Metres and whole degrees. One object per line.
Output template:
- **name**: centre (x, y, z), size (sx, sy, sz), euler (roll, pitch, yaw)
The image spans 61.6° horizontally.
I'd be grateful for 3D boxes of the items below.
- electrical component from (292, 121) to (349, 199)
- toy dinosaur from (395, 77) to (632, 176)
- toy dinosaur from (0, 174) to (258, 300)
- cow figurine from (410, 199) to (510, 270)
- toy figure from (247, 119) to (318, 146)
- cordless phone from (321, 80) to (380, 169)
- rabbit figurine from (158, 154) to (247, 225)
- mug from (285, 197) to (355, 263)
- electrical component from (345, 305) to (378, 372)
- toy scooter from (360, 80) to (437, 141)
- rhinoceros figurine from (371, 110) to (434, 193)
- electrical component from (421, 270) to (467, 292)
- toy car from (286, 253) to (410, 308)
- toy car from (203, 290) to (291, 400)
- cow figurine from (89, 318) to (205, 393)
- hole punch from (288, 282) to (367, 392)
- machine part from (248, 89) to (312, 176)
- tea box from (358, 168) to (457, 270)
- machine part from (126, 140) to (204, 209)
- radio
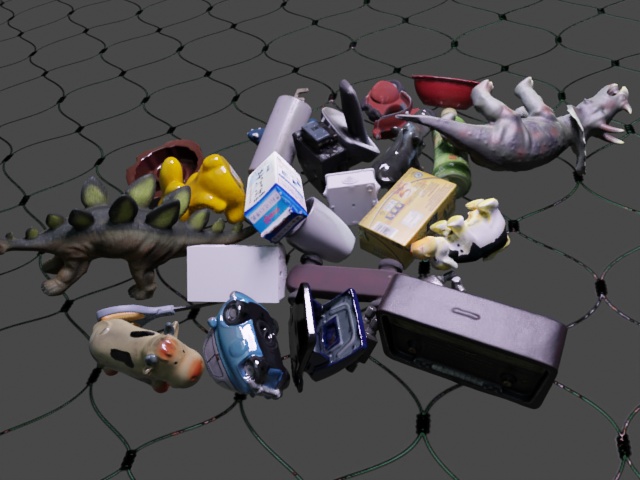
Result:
- **electrical component**: centre (0.002, -0.157, 1.020), size (0.058, 0.134, 0.115), euler (-30, 48, -17)
- **toy dinosaur**: centre (0.344, -0.180, 0.942), size (0.405, 0.131, 0.192), euler (-16, 55, -16)
- **toy dinosaur**: centre (-0.290, -0.004, 0.887), size (0.471, 0.198, 0.105), euler (-1, 38, -40)
- **cow figurine**: centre (0.228, 0.007, 0.870), size (0.167, 0.098, 0.068), euler (-30, 9, -15)
- **toy figure**: centre (-0.078, -0.224, 1.147), size (0.155, 0.064, 0.057), euler (-8, 85, 10)
- **cordless phone**: centre (0.047, -0.246, 1.059), size (0.089, 0.184, 0.147), euler (-25, 49, -6)
- **rabbit figurine**: centre (-0.232, -0.076, 0.998), size (0.173, 0.162, 0.122), euler (-29, 60, 8)
- **mug**: centre (-0.002, -0.003, 0.911), size (0.107, 0.109, 0.081), euler (35, 42, -16)
- **electrical component**: centre (0.061, 0.145, 0.784), size (0.021, 0.094, 0.063), euler (23, 14, -15)
- **toy scooter**: centre (0.145, -0.265, 1.134), size (0.135, 0.075, 0.184), euler (-29, 54, -16)
- **rhinoceros figurine**: centre (0.154, -0.166, 1.017), size (0.073, 0.112, 0.190), euler (23, 64, 31)
- **electrical component**: centre (0.177, 0.085, 0.827), size (0.102, 0.045, 0.078), euler (-19, 49, -7)
- **toy car**: centre (0.043, 0.073, 0.858), size (0.202, 0.053, 0.089), euler (3, 53, 19)
- **toy car**: centre (-0.115, 0.164, 0.783), size (0.103, 0.109, 0.162), euler (-30, 57, 15)
- **cow figurine**: centre (-0.252, 0.163, 0.782), size (0.195, 0.127, 0.085), euler (12, 55, 24)
- **hole punch**: centre (0.005, 0.134, 0.777), size (0.092, 0.115, 0.142), euler (4, 47, -19)
- **machine part**: centre (-0.079, -0.196, 1.069), size (0.079, 0.079, 0.243), euler (14, 77, 22)
- **tea box**: centre (0.153, -0.040, 0.930), size (0.098, 0.068, 0.169), euler (29, 58, 30)
- **machine part**: centre (-0.309, -0.130, 1.107), size (0.179, 0.056, 0.179), euler (-6, 49, 6)
- **radio**: centre (0.195, 0.135, 0.720), size (0.230, 0.131, 0.073), euler (17, 54, 24)
